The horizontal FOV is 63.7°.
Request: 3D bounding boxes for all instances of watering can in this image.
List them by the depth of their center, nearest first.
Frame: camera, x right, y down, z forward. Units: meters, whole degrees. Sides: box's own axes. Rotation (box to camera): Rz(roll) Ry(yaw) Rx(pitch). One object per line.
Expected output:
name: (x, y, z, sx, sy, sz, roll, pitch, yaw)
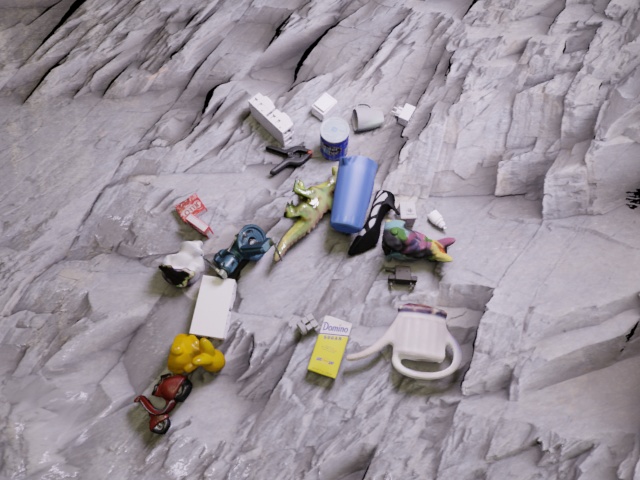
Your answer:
watering can: (0.263, 0.302, 1.583, 0.348, 0.102, 0.228, 8, 69, 4)

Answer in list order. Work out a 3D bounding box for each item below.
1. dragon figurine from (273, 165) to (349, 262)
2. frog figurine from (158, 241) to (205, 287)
dragon figurine: (0.005, -0.088, 1.744, 0.243, 0.120, 0.416, 16, 71, -2)
frog figurine: (-0.447, 0.073, 1.702, 0.137, 0.120, 0.163, -2, 34, 9)
